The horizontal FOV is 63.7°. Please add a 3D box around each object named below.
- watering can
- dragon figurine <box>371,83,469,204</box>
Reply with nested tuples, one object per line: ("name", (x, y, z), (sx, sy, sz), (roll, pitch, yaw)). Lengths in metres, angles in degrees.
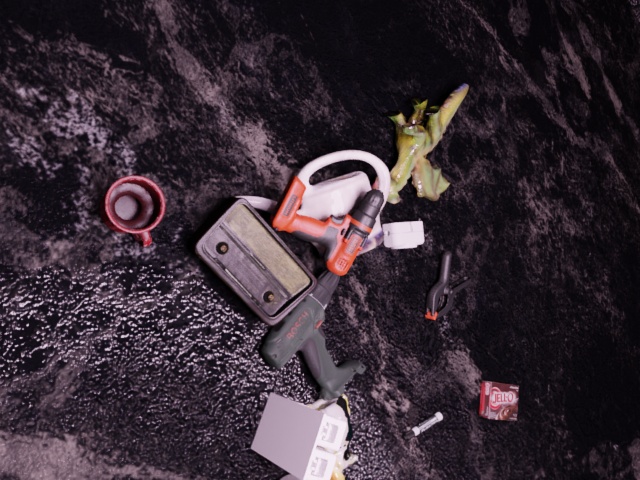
("watering can", (0.003, -0.053, 1.057), (0.350, 0.104, 0.223), (-22, 100, -19))
("dragon figurine", (0.265, -0.217, 1.267), (0.415, 0.123, 0.238), (-30, 119, -31))
